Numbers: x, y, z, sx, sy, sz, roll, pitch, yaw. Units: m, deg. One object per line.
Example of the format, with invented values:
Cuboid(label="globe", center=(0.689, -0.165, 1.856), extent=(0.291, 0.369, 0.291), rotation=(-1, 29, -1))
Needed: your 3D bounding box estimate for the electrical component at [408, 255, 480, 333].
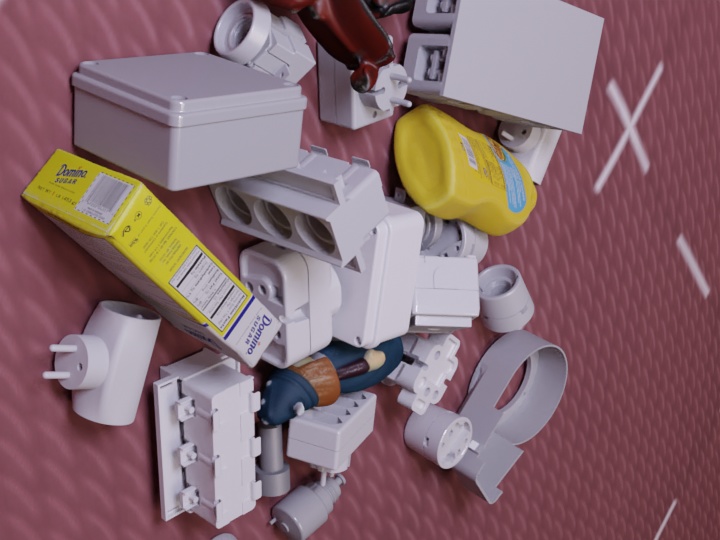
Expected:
Cuboid(label="electrical component", center=(0.062, 0.027, 0.951), extent=(0.062, 0.096, 0.061), rotation=(2, 75, -13))

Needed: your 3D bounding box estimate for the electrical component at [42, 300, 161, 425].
Cuboid(label="electrical component", center=(-0.180, 0.062, 0.731), extent=(0.079, 0.044, 0.077), rotation=(7, 102, -51))

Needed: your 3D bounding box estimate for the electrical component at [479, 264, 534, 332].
Cuboid(label="electrical component", center=(0.144, 0.028, 1.091), extent=(0.055, 0.055, 0.047), rotation=(-47, 134, -24))

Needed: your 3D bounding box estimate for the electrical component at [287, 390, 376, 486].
Cuboid(label="electrical component", center=(-0.026, 0.151, 0.934), extent=(0.083, 0.047, 0.075), rotation=(-36, 135, -62))

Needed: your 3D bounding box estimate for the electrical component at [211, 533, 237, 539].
Cuboid(label="electrical component", center=(-0.103, 0.254, 0.906), extent=(0.045, 0.055, 0.045), rotation=(-25, 125, -41))

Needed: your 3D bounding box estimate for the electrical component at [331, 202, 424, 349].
Cuboid(label="electrical component", center=(0.000, 0.000, 0.887), extent=(0.057, 0.078, 0.113), rotation=(-14, 118, -49))

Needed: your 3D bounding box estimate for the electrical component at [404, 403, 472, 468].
Cuboid(label="electrical component", center=(0.078, 0.165, 1.083), extent=(0.055, 0.047, 0.055), rotation=(-25, 125, -41))

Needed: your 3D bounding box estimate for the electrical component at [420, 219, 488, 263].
Cuboid(label="electrical component", center=(0.086, -0.027, 0.995), extent=(0.047, 0.055, 0.055), rotation=(3, 105, -54))

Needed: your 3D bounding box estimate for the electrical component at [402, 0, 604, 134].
Cuboid(label="electrical component", center=(0.123, -0.188, 0.933), extent=(0.186, 0.060, 0.105), rotation=(6, 96, -43))

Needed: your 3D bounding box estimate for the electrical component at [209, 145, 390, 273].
Cuboid(label="electrical component", center=(-0.044, -0.053, 0.774), extent=(0.063, 0.121, 0.078), rotation=(-45, 137, -30))

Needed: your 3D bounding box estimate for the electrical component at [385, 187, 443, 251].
Cuboid(label="electrical component", center=(0.038, -0.039, 0.940), extent=(0.055, 0.048, 0.066), rotation=(-7, 113, -40))

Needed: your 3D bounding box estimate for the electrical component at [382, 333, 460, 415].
Cuboid(label="electrical component", center=(0.049, 0.087, 1.004), extent=(0.058, 0.057, 0.078), rotation=(38, 78, -51))

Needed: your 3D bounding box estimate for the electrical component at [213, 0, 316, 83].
Cuboid(label="electrical component", center=(-0.068, -0.157, 0.750), extent=(0.048, 0.066, 0.055), rotation=(-41, 140, 23))

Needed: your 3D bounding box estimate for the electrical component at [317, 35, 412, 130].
Cuboid(label="electrical component", center=(0.010, -0.144, 0.830), extent=(0.047, 0.077, 0.065), rotation=(-26, 126, -40))

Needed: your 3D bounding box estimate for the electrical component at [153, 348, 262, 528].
Cuboid(label="electrical component", center=(-0.114, 0.131, 0.827), extent=(0.079, 0.063, 0.121), rotation=(-23, 124, -42))

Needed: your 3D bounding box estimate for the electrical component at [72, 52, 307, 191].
Cuboid(label="electrical component", center=(-0.109, -0.097, 0.686), extent=(0.109, 0.109, 0.056), rotation=(-17, 122, -45))

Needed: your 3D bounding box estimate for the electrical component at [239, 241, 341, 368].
Cuboid(label="electrical component", center=(-0.055, 0.021, 0.852), extent=(0.059, 0.054, 0.095), rotation=(-25, 125, -41))

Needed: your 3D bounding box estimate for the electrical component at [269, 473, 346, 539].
Cuboid(label="electrical component", center=(-0.044, 0.210, 0.967), extent=(0.078, 0.040, 0.040), rotation=(-35, 132, -35))

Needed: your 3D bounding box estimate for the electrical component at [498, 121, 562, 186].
Cuboid(label="electrical component", center=(0.160, -0.130, 1.040), extent=(0.079, 0.043, 0.077), rotation=(20, 92, -51))
